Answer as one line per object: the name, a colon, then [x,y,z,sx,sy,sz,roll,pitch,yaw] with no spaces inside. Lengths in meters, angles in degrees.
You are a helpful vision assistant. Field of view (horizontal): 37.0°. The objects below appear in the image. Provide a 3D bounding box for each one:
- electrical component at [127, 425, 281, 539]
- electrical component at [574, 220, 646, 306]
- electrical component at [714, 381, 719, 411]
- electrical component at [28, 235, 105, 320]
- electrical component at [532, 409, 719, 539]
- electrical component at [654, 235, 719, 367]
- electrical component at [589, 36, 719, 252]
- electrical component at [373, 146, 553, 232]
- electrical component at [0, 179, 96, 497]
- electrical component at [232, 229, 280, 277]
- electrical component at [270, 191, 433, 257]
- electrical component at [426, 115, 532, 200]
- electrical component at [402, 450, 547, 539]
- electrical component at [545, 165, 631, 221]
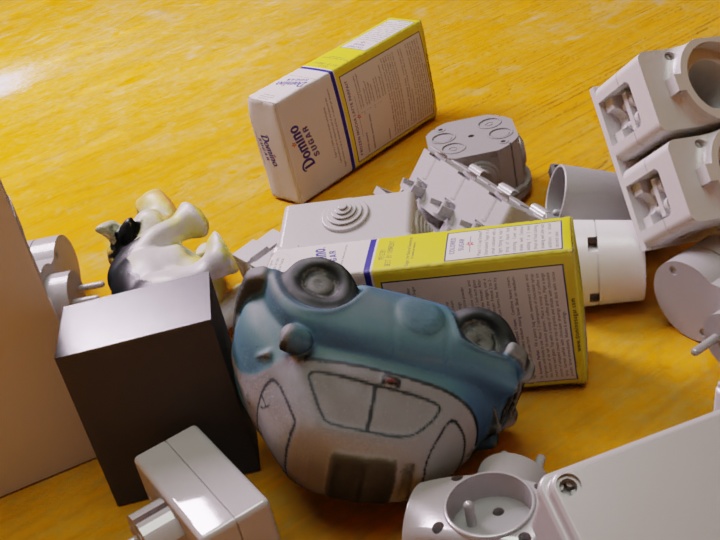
electrical component: [-0.092,0.131,0.542,0.076,0.047,0.083,-27,34,-24]
electrical component: [0.151,-0.005,0.666,0.047,0.055,0.055,-3,32,10]
electrical component: [0.220,0.079,0.501,0.096,0.061,0.062,-15,30,-19]
electrical component: [-0.220,0.021,0.768,0.074,0.052,0.138,-10,31,5]
electrical component: [0.139,0.119,0.425,0.109,0.056,0.108,-18,59,-9]
electrical component: [0.213,0.032,0.582,0.074,0.052,0.138,-28,34,-23]
electrical component: [0.248,-0.084,0.654,0.186,0.105,0.060,-10,-13,-22]
electrical component: [0.073,-0.033,0.721,0.079,0.063,0.121,18,14,-32]
electrical component: [-0.227,0.037,0.613,0.105,0.186,0.060,-21,32,-14]
electrical component: [-0.051,-0.006,0.756,0.055,0.048,0.066,-37,38,-22]
electrical component: [0.000,0.000,0.674,0.100,0.099,0.048,-6,44,12]
electrical component: [0.088,-0.079,0.815,0.080,0.051,0.080,-10,30,6]
electrical component: [0.069,0.114,0.511,0.077,0.044,0.079,2,34,23]
electrical component: [0.163,-0.042,0.725,0.077,0.043,0.079,8,-1,-6]
